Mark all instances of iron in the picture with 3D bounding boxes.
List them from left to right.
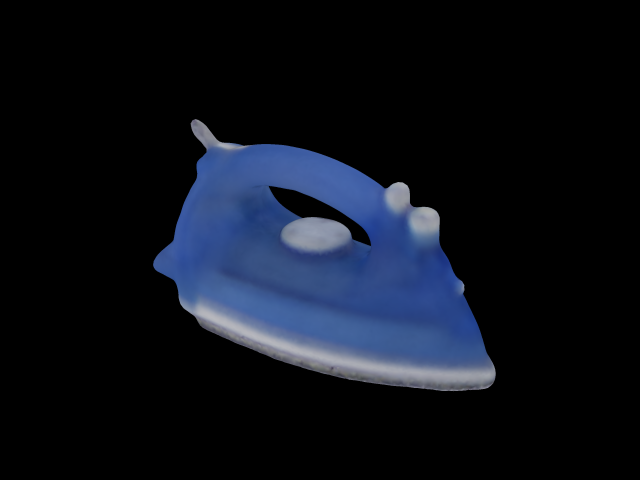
[{"bbox_3d":[0.004,0.001,0.400,0.257,0.141,0.119,16,32,27],"label":"iron"}]
